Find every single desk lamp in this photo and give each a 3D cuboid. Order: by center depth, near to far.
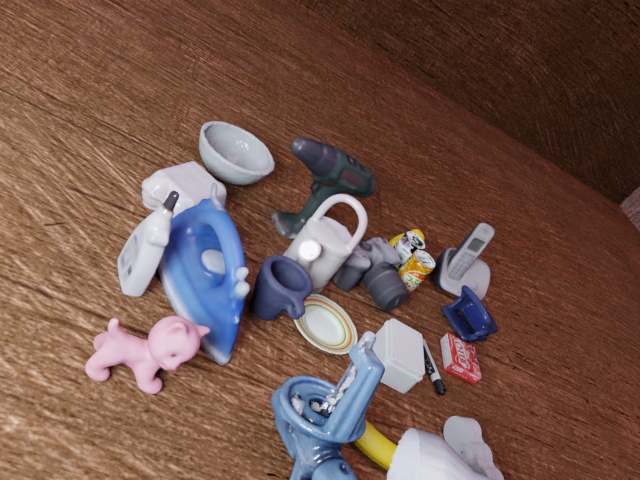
[{"bbox_3d":[0.143,0.341,0.683,0.203,0.213,0.118,31,31,-10],"label":"desk lamp"}]

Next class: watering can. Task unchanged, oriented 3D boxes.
[{"bbox_3d":[0.011,0.005,1.026,0.101,0.194,0.173,31,31,-10],"label":"watering can"}]

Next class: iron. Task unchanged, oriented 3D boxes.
[{"bbox_3d":[-0.153,0.041,0.858,0.119,0.141,0.257,6,42,-42],"label":"iron"}]

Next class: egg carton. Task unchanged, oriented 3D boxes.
[{"bbox_3d":[-0.236,-0.080,1.009,0.107,0.069,0.151,42,30,8],"label":"egg carton"}]

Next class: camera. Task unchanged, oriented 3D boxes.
[{"bbox_3d":[0.111,0.067,1.139,0.144,0.100,0.136,2,45,-45],"label":"camera"}]

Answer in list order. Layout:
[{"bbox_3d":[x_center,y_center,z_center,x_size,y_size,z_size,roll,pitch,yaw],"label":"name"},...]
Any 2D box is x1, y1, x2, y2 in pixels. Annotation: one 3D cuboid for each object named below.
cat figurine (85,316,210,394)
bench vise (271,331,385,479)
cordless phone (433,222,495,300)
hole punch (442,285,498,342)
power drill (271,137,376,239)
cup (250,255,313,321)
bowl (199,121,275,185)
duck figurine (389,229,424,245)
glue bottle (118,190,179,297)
[{"bbox_3d":[-0.206,0.127,0.707,0.128,0.117,0.067,21,34,-26],"label":"cat figurine"},{"bbox_3d":[0.032,0.231,0.712,0.122,0.219,0.207,-1,47,-47],"label":"bench vise"},{"bbox_3d":[0.365,0.050,1.344,0.148,0.185,0.094,21,34,-26],"label":"cordless phone"},{"bbox_3d":[0.341,0.160,1.262,0.101,0.091,0.108,7,42,-41],"label":"hole punch"},{"bbox_3d":[-0.006,-0.096,1.134,0.230,0.208,0.075,7,41,-41],"label":"power drill"},{"bbox_3d":[-0.066,0.096,0.920,0.092,0.095,0.117,9,40,-39],"label":"cup"},{"bbox_3d":[-0.182,-0.165,1.178,0.168,0.074,0.167,27,32,-18],"label":"bowl"},{"bbox_3d":[0.207,0.010,1.333,0.078,0.086,0.104,29,31,-13],"label":"duck figurine"},{"bbox_3d":[-0.235,-0.002,0.800,0.037,0.173,0.078,12,38,-36],"label":"glue bottle"}]
